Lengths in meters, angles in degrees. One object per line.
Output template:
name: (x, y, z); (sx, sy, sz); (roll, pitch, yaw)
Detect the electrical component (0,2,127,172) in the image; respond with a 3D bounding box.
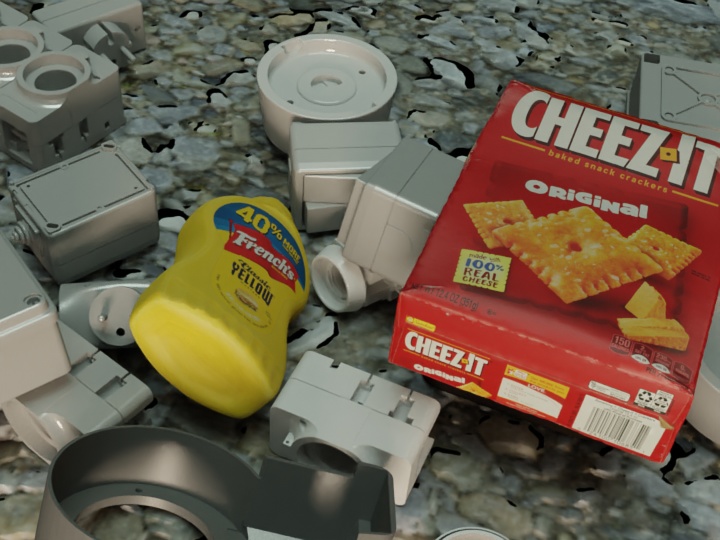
electrical component: (-0.271, -0.150, 0.844); (0.150, 0.061, 0.089); (30, 52, 21)

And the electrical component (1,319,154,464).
electrical component: (-0.175, 0.080, 0.646); (0.089, 0.050, 0.056); (32, 52, 23)

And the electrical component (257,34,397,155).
electrical component: (-0.027, -0.129, 0.846); (0.108, 0.060, 0.108); (2, 47, -3)

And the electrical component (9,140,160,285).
electrical component: (-0.194, -0.034, 0.743); (0.096, 0.061, 0.062); (-28, 56, -27)

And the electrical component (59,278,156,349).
electrical component: (-0.151, 0.028, 0.682); (0.077, 0.079, 0.043); (-4, 91, -8)

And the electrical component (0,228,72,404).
electrical component: (-0.238, 0.032, 0.613); (0.109, 0.056, 0.109); (-26, 44, -24)

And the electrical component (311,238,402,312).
electrical component: (0.000, 0.000, 0.739); (0.055, 0.048, 0.066); (-24, 53, -34)

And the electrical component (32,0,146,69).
electrical component: (-0.215, -0.190, 0.896); (0.083, 0.047, 0.076); (-28, 55, -27)

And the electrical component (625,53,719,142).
electrical component: (0.271, -0.115, 0.861); (0.109, 0.056, 0.108); (11, 47, 5)

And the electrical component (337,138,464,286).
electrical component: (0.031, -0.043, 0.717); (0.061, 0.061, 0.096); (25, 36, 8)

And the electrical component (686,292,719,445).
electrical component: (0.251, 0.068, 0.686); (0.108, 0.060, 0.108); (2, 47, -3)

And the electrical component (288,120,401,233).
electrical component: (-0.004, -0.067, 0.789); (0.096, 0.061, 0.061); (-2, 47, -7)

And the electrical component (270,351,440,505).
electrical component: (-0.005, 0.097, 0.644); (0.089, 0.050, 0.055); (20, 49, 14)
